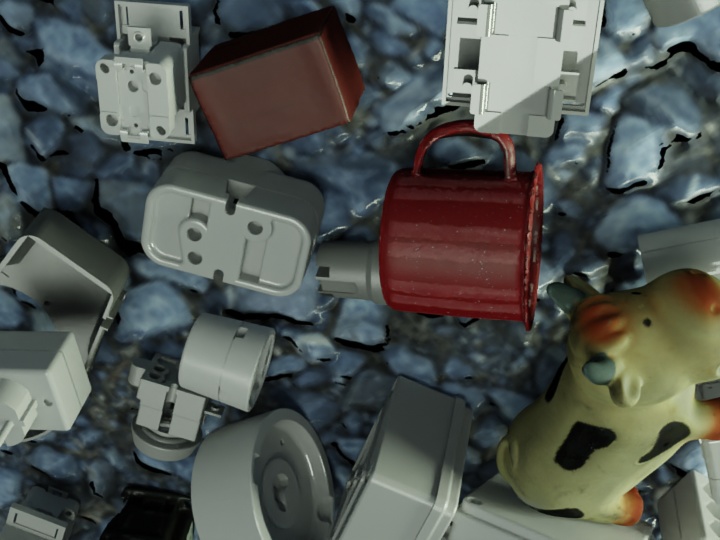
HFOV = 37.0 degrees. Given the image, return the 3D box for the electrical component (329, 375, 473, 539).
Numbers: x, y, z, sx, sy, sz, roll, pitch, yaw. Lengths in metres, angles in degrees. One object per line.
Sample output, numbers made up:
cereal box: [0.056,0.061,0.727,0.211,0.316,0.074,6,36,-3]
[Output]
electrical component: [0.022,0.143,0.685,0.056,0.108,0.108,23,121,-1]

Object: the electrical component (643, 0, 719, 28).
electrical component: [0.158,-0.153,0.521,0.055,0.055,0.047,-27,108,23]

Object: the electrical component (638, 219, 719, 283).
electrical component: [0.201,-0.007,0.604,0.081,0.043,0.043,-12,117,16]

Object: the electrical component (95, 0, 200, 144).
electrical component: [-0.116,-0.104,0.591,0.042,0.063,0.081,6,121,7]

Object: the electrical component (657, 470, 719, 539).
electrical component: [0.215,0.184,0.700,0.047,0.065,0.076,29,120,-8]

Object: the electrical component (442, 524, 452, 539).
electrical component: [0.054,0.215,0.751,0.078,0.058,0.057,0,123,10]

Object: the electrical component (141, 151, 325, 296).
electrical component: [-0.072,-0.030,0.628,0.095,0.059,0.053,15,122,1]

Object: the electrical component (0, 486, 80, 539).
electrical component: [-0.237,0.196,0.786,0.042,0.063,0.081,22,122,-5]

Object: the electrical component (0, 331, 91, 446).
electrical component: [-0.206,0.077,0.631,0.066,0.076,0.047,0,125,11]

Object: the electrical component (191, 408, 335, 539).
electrical component: [-0.068,0.149,0.707,0.060,0.108,0.108,-14,117,24]

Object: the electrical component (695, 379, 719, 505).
electrical component: [0.254,0.100,0.646,0.096,0.061,0.061,-11,118,15]

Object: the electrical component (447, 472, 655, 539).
electrical component: [0.117,0.176,0.668,0.109,0.109,0.056,19,99,21]

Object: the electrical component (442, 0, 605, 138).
electrical component: [0.083,-0.133,0.539,0.079,0.063,0.121,5,121,7]

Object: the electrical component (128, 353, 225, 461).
electrical component: [-0.125,0.093,0.718,0.066,0.048,0.055,17,114,-1]

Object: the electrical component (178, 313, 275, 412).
electrical component: [-0.085,0.057,0.685,0.047,0.055,0.055,16,121,5]

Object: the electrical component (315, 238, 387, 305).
electrical component: [0.000,0.000,0.646,0.046,0.040,0.040,3,120,14]
